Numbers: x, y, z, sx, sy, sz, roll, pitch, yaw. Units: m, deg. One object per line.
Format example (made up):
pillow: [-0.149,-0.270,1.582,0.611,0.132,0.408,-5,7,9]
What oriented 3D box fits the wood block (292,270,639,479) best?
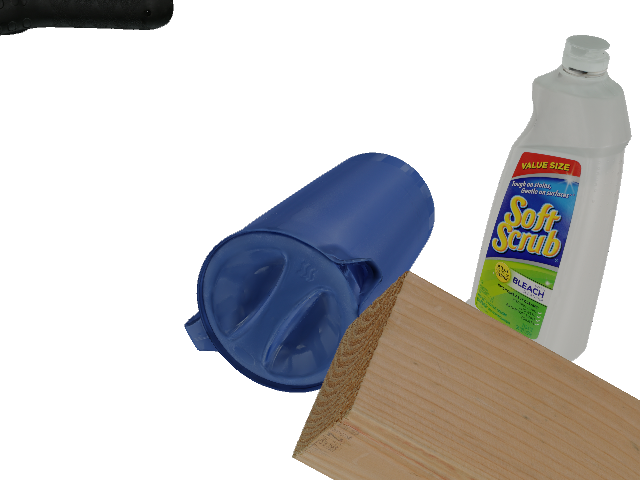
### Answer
wood block: [0.103,0.116,0.574,0.206,0.090,0.090,29,-33,-6]

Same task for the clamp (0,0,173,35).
clamp: [-0.175,-0.141,0.609,0.171,0.039,0.120,-5,23,-12]

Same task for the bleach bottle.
bleach bottle: [0.169,-0.030,0.789,0.067,0.251,0.103,-22,39,-35]

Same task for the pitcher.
pitcher: [0.002,0.015,0.885,0.149,0.145,0.242,22,29,14]
